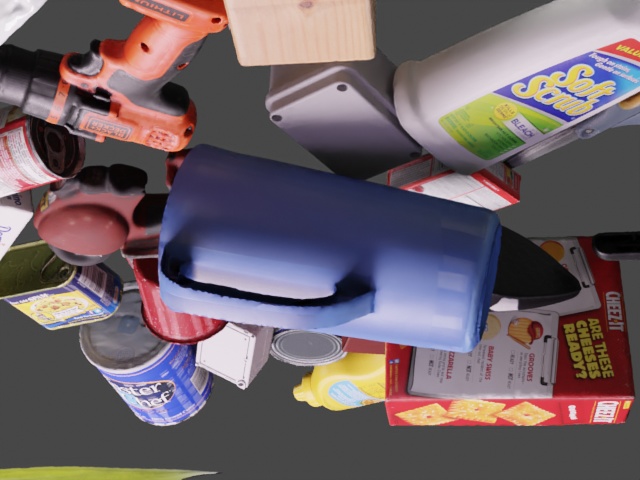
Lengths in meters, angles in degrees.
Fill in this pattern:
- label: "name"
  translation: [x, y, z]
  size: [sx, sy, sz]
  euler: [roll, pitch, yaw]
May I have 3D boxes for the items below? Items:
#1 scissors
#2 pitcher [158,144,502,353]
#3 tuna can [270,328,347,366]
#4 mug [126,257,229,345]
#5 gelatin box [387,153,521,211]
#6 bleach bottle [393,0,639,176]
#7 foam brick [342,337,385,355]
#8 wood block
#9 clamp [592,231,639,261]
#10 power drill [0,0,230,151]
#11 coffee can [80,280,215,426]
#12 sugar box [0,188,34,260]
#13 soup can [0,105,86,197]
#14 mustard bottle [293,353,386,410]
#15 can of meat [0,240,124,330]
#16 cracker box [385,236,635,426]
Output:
- label: "scissors"
  translation: [0.232, -0.089, 0.841]
  size: [0.096, 0.016, 0.202]
  euler: [12, 152, -23]
- label: "pitcher"
  translation: [0.006, 0.016, 0.798]
  size: [0.243, 0.149, 0.145]
  euler: [10, 162, 13]
- label: "tuna can"
  translation: [-0.012, 0.102, 1.140]
  size: [0.086, 0.033, 0.086]
  euler: [2, 147, 1]
- label: "mug"
  translation: [-0.138, 0.032, 1.004]
  size: [0.117, 0.093, 0.081]
  euler: [31, 150, 24]
- label: "gelatin box"
  translation: [0.112, -0.047, 0.899]
  size: [0.089, 0.030, 0.073]
  euler: [-20, 142, 41]
- label: "bleach bottle"
  translation: [0.179, -0.131, 0.737]
  size: [0.251, 0.068, 0.102]
  euler: [-25, 138, 33]
- label: "foam brick"
  translation: [0.054, 0.076, 1.080]
  size: [0.053, 0.051, 0.078]
  euler: [6, 147, -8]
- label: "wood block"
  translation: [-0.018, -0.203, 0.611]
  size: [0.091, 0.090, 0.206]
  euler: [-2, 147, 5]
- label: "clamp"
  translation: [0.368, -0.007, 0.940]
  size: [0.209, 0.036, 0.165]
  euler: [19, 138, -27]
- label: "power drill"
  translation: [-0.152, -0.141, 0.751]
  size: [0.184, 0.057, 0.188]
  euler: [13, 149, -23]
- label: "coffee can"
  translation: [-0.178, 0.120, 1.118]
  size: [0.103, 0.103, 0.140]
  euler: [-4, 147, 10]
- label: "sugar box"
  translation: [-0.346, -0.028, 0.911]
  size: [0.175, 0.048, 0.093]
  euler: [9, 141, -38]
- label: "soup can"
  translation: [-0.250, -0.071, 0.855]
  size: [0.102, 0.068, 0.068]
  euler: [-13, 144, 24]
- label: "mustard bottle"
  translation: [0.052, 0.151, 1.189]
  size: [0.192, 0.058, 0.096]
  euler: [-20, 147, 30]
- label: "can of meat"
  translation: [-0.256, 0.044, 1.047]
  size: [0.102, 0.057, 0.083]
  euler: [-11, 147, 22]
- label: "cracker box"
  translation: [0.167, 0.084, 0.979]
  size: [0.214, 0.164, 0.072]
  euler: [-2, 150, 7]
